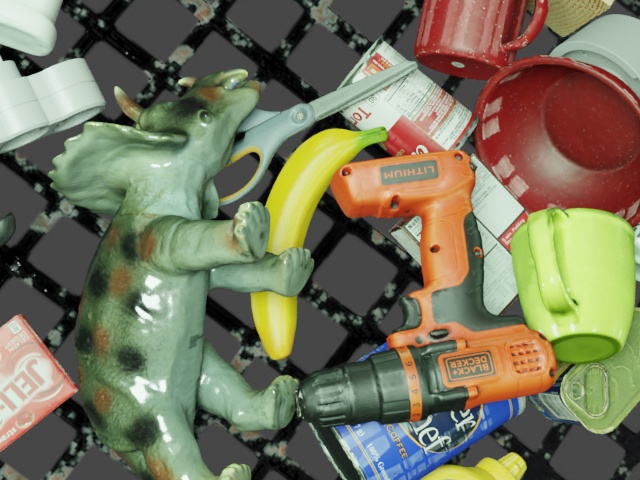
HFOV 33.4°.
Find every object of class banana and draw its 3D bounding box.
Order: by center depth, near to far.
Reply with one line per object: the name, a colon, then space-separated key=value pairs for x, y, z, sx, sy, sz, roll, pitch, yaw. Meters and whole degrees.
banana: x=-0.017 y=-0.008 z=0.828 sx=0.037 sy=0.070 sz=0.198 roll=24 pitch=89 yaw=-51

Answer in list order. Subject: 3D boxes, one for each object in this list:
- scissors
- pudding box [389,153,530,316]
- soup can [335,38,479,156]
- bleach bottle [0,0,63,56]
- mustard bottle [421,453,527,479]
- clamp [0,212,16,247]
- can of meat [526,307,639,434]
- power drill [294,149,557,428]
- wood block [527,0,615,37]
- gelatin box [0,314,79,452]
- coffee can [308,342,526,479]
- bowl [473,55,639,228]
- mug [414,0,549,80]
scissors: x=-0.032 y=-0.105 z=0.821 sx=0.202 sy=0.016 sz=0.096 roll=-39 pitch=81 yaw=9
pudding box: x=0.127 y=0.000 z=0.869 sx=0.090 sy=0.039 sz=0.113 roll=-45 pitch=93 yaw=-12
soup can: x=0.066 y=-0.103 z=0.850 sx=0.102 sy=0.068 sz=0.068 roll=38 pitch=78 yaw=-6
bleach bottle: x=-0.213 y=-0.274 z=0.811 sx=0.102 sy=0.068 sz=0.251 roll=19 pitch=79 yaw=-10
mustard bottle: x=0.090 y=0.231 z=0.821 sx=0.191 sy=0.058 sz=0.096 roll=-38 pitch=88 yaw=-23
clamp: x=-0.314 y=0.026 z=0.773 sx=0.120 sy=0.039 sz=0.171 roll=31 pitch=80 yaw=-7
can of meat: x=0.220 y=0.103 z=0.855 sx=0.102 sy=0.084 sz=0.057 roll=-45 pitch=95 yaw=-12
power drill: x=0.061 y=0.035 z=0.760 sx=0.184 sy=0.057 sz=0.187 roll=-8 pitch=73 yaw=-9
wood block: x=0.240 y=-0.286 z=0.892 sx=0.091 sy=0.090 sz=0.206 roll=36 pitch=78 yaw=-7
gelatin box: x=-0.235 y=0.110 z=0.786 sx=0.089 sy=0.030 sz=0.073 roll=-38 pitch=94 yaw=-12
coffee can: x=0.070 y=0.125 z=0.812 sx=0.140 sy=0.103 sz=0.103 roll=-31 pitch=92 yaw=-13
bowl: x=0.204 y=-0.081 z=0.848 sx=0.055 sy=0.162 sz=0.162 roll=-39 pitch=94 yaw=-38
mug: x=0.131 y=-0.177 z=0.850 sx=0.093 sy=0.117 sz=0.081 roll=16 pitch=86 yaw=-45
